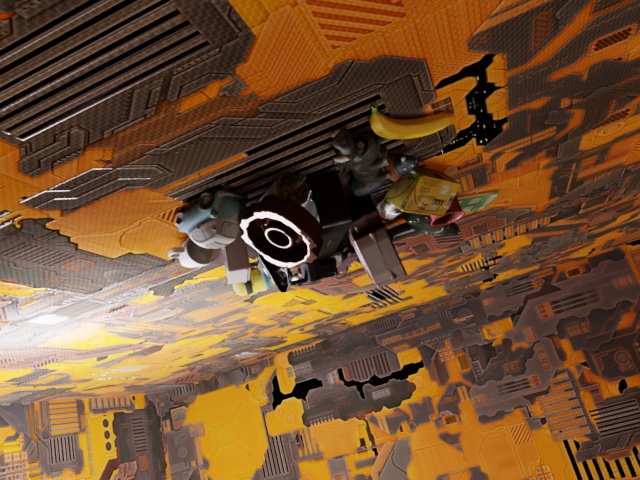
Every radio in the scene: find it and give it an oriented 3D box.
[{"bbox_3d":[0.001,-0.049,1.215,0.073,0.131,0.229,-10,161,-16],"label":"radio"}]

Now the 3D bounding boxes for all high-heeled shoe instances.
[{"bbox_3d":[-0.120,0.046,1.368,0.086,0.145,0.248,-16,163,-2],"label":"high-heeled shoe"}]

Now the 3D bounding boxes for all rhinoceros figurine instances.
[{"bbox_3d":[0.080,-0.166,1.052,0.112,0.073,0.190,-10,165,17],"label":"rhinoceros figurine"}]

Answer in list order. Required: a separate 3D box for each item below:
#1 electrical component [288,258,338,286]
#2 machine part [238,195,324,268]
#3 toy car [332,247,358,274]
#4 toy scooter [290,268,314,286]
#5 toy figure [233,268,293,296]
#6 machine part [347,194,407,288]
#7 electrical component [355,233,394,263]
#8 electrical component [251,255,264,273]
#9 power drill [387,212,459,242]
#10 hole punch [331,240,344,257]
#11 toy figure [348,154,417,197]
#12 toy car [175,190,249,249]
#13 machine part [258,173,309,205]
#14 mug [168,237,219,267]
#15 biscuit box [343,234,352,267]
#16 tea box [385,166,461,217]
[{"bbox_3d":[-0.022,0.077,1.306,0.119,0.047,0.075,-10,179,-13],"label":"electrical component"},{"bbox_3d":[-0.078,-0.016,1.106,0.179,0.056,0.179,17,144,12],"label":"machine part"},{"bbox_3d":[0.060,0.056,1.493,0.089,0.053,0.202,-8,162,-23],"label":"toy car"},{"bbox_3d":[-0.015,0.074,1.633,0.135,0.075,0.184,-50,170,12],"label":"toy scooter"},{"bbox_3d":[-0.175,0.112,1.615,0.180,0.082,0.089,-15,165,5],"label":"toy figure"},{"bbox_3d":[0.124,-0.002,1.286,0.087,0.201,0.201,-26,115,7],"label":"machine part"},{"bbox_3d":[0.142,0.016,1.508,0.058,0.114,0.134,-3,-159,-29],"label":"electrical component"},{"bbox_3d":[-0.157,0.058,1.539,0.078,0.045,0.102,-40,171,-17],"label":"electrical component"},{"bbox_3d":[0.274,-0.022,1.564,0.207,0.086,0.232,-20,154,31],"label":"power drill"},{"bbox_3d":[-0.003,-0.004,1.366,0.142,0.115,0.092,-12,168,-2],"label":"hole punch"},{"bbox_3d":[0.136,-0.146,1.163,0.154,0.058,0.064,-26,164,16],"label":"toy figure"},{"bbox_3d":[-0.224,-0.034,1.126,0.162,0.103,0.109,-27,157,25],"label":"toy car"},{"bbox_3d":[-0.094,-0.071,1.159,0.079,0.079,0.243,-3,158,-33],"label":"machine part"},{"bbox_3d":[-0.309,0.033,1.286,0.109,0.081,0.107,-9,170,-32],"label":"mug"},{"bbox_3d":[0.059,0.034,1.605,0.059,0.063,0.202,-14,161,-3],"label":"biscuit box"},{"bbox_3d":[0.243,-0.115,1.261,0.169,0.068,0.098,6,118,-45],"label":"tea box"}]
